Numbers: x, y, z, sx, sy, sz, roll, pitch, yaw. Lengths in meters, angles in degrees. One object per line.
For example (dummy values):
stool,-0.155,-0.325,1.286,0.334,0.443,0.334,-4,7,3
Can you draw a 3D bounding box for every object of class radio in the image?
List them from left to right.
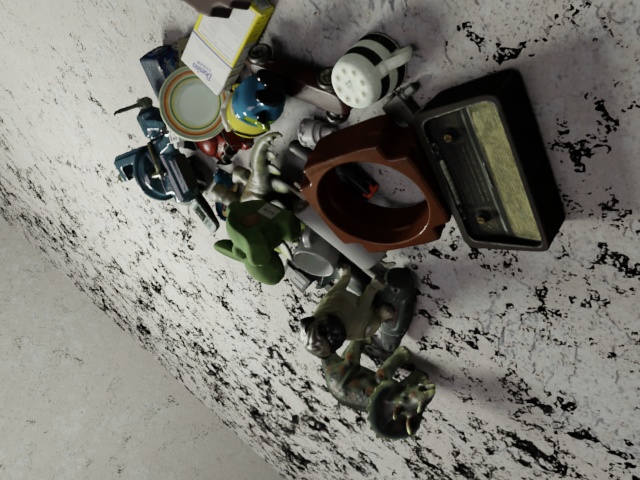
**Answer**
radio,0.224,-0.095,0.710,0.131,0.073,0.229,0,126,48

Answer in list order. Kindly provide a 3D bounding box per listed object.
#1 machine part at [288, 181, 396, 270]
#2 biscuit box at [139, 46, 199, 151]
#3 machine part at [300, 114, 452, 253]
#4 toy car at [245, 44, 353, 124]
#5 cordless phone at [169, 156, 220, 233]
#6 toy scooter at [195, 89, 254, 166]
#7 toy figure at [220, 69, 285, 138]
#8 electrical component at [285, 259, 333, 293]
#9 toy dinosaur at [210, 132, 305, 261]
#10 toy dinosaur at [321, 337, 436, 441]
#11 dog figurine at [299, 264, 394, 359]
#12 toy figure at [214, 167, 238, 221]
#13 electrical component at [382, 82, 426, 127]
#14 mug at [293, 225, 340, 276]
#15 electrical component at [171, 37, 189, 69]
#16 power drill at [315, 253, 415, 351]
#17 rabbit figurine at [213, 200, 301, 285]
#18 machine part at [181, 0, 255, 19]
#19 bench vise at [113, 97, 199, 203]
machine part,0.040,-0.024,0.955,0.243,0.079,0.079,38,151,-20
biscuit box,-0.282,-0.282,1.076,0.063,0.059,0.202,17,138,38
machine part,0.089,-0.080,0.817,0.202,0.087,0.200,-12,131,40
toy car,-0.031,-0.249,0.842,0.202,0.053,0.089,29,164,26
cordless phone,-0.295,-0.088,1.249,0.184,0.089,0.146,56,147,3
toy scooter,-0.177,-0.202,1.020,0.135,0.075,0.184,57,144,14
toy figure,-0.104,-0.211,0.864,0.089,0.082,0.180,35,161,-22
electrical component,-0.029,0.083,1.214,0.119,0.048,0.075,45,148,4
toy dinosaur,-0.108,-0.071,1.074,0.199,0.105,0.470,25,155,17
toy dinosaur,0.094,0.316,1.203,0.405,0.192,0.131,9,131,41
dog figurine,0.036,0.161,0.971,0.121,0.190,0.172,8,132,36
toy figure,-0.208,-0.102,1.194,0.064,0.058,0.154,56,157,26
electrical component,0.121,-0.183,0.775,0.063,0.021,0.094,49,148,-6
mug,-0.002,-0.003,1.019,0.081,0.107,0.109,0,141,30
electrical component,-0.228,-0.329,0.984,0.102,0.045,0.078,2,99,44
power drill,0.092,0.117,1.088,0.207,0.086,0.231,37,145,20
rabbit figurine,-0.123,0.018,1.002,0.159,0.121,0.170,20,141,26
machine part,-0.154,-0.405,0.752,0.180,0.056,0.179,11,115,26
bench vise,-0.352,-0.170,1.099,0.241,0.129,0.223,-9,122,38
